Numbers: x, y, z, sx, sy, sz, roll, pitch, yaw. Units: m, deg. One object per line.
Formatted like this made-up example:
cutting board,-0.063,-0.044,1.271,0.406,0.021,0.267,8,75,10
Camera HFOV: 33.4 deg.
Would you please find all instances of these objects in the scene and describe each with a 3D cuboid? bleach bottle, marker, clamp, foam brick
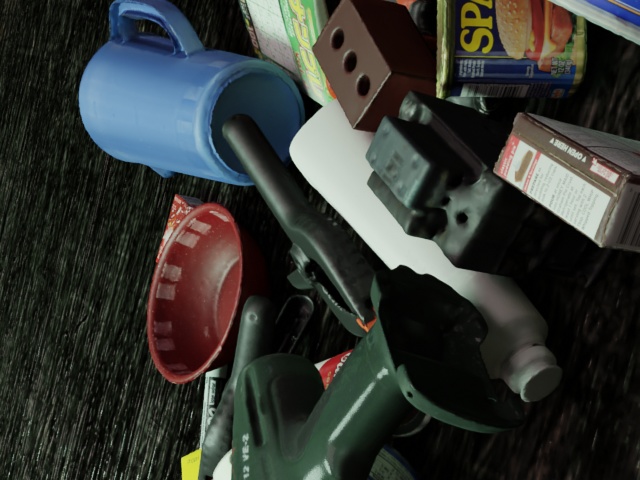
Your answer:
bleach bottle,0.073,0.009,0.684,0.068,0.102,0.251,-45,48,9
marker,-0.097,0.169,0.956,0.020,0.020,0.121,-13,69,56
clamp,-0.005,0.001,0.753,0.164,0.036,0.210,65,169,-28
foam brick,0.039,-0.115,0.703,0.053,0.051,0.078,-54,49,38
clamp,-0.055,0.114,0.808,0.039,0.120,0.171,18,84,22

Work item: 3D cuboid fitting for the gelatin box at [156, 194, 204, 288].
gelatin box,-0.124,0.002,1.042,0.089,0.030,0.073,31,106,57

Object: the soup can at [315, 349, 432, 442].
soup can,0.023,0.111,0.741,0.102,0.068,0.068,-29,56,51

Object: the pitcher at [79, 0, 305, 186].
pitcher,-0.122,-0.131,0.984,0.243,0.149,0.145,20,84,55

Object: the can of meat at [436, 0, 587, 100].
can of meat,0.114,-0.136,0.649,0.057,0.084,0.102,82,-171,-76

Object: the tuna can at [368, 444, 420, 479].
tuna can,0.025,0.163,0.705,0.086,0.086,0.033,-28,18,51

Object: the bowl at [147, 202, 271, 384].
bowl,-0.091,0.050,0.946,0.162,0.055,0.162,-25,58,48

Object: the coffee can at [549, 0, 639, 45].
coffee can,0.183,-0.175,0.549,0.140,0.102,0.103,-65,34,20

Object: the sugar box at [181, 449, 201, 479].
sugar box,-0.072,0.255,0.865,0.094,0.048,0.176,-35,51,47

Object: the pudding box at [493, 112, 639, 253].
pudding box,0.158,-0.024,0.530,0.090,0.113,0.039,45,119,54

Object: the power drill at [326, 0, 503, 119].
power drill,0.074,-0.176,0.750,0.185,0.057,0.188,21,103,56
